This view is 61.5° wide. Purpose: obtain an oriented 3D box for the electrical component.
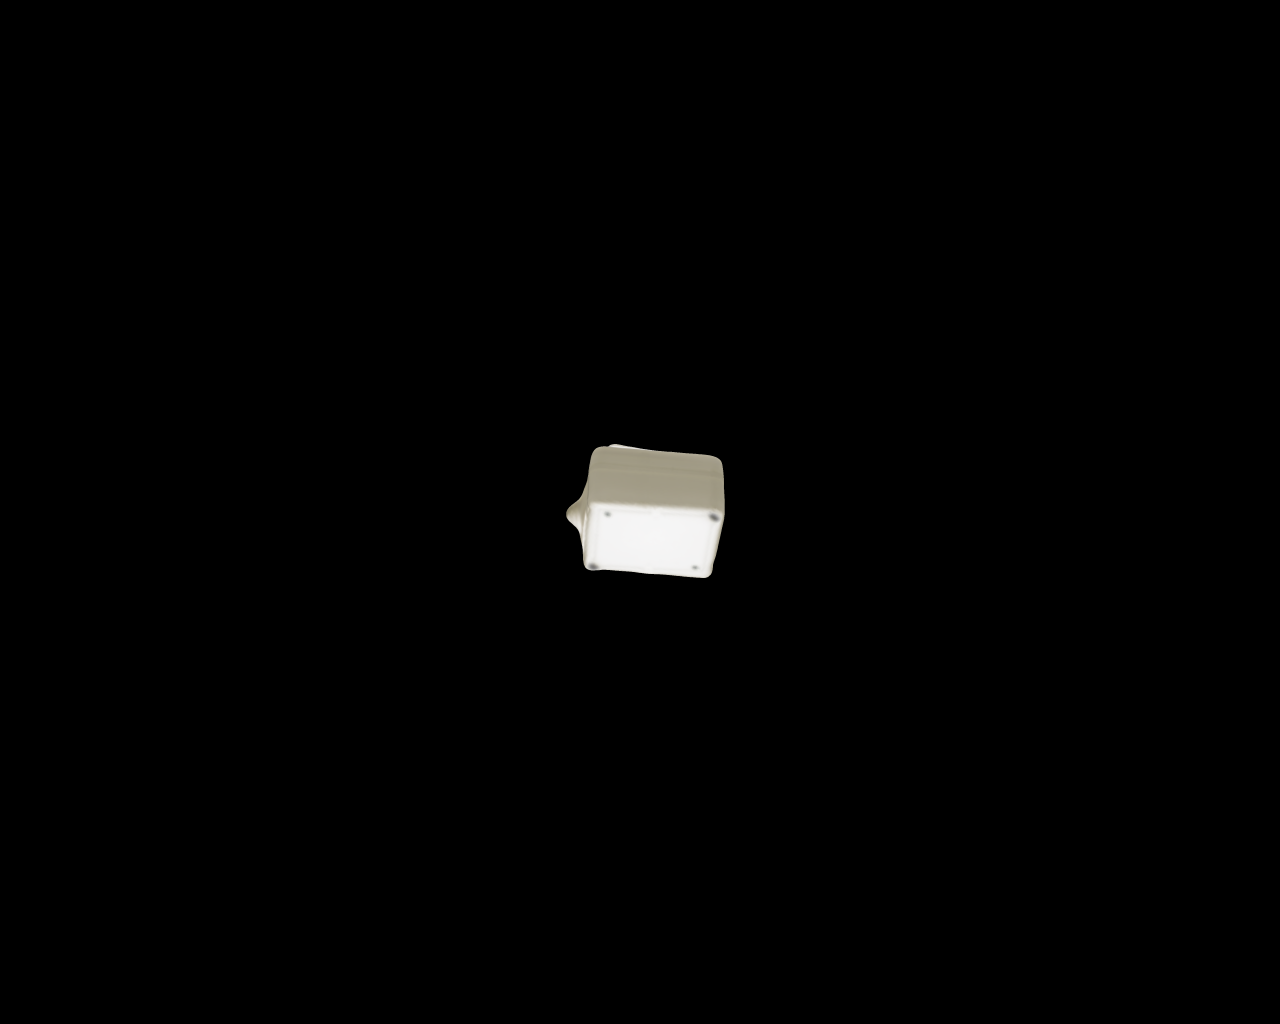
[{"bbox_3d":[0.001,-0.003,0.650,0.096,0.061,0.061,4,44,-4],"label":"electrical component"}]
